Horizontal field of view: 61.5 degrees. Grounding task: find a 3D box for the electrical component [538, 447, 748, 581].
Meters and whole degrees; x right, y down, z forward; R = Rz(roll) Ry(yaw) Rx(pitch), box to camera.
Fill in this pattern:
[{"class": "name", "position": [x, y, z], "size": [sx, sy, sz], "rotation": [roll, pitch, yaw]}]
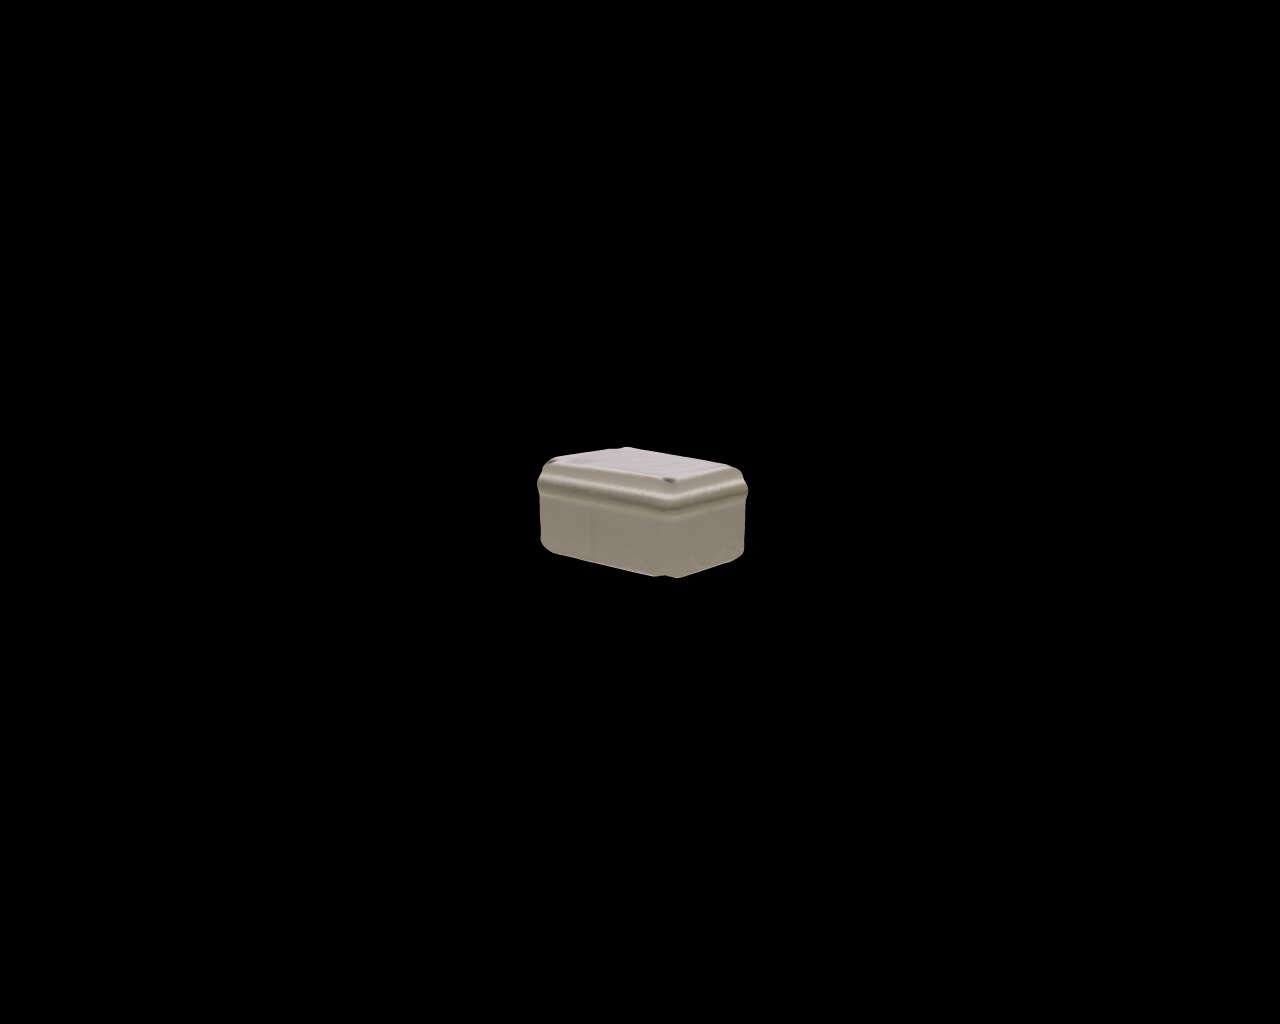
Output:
[{"class": "electrical component", "position": [0.001, -0.003, 0.650], "size": [0.113, 0.057, 0.078], "rotation": [11, 17, 42]}]
